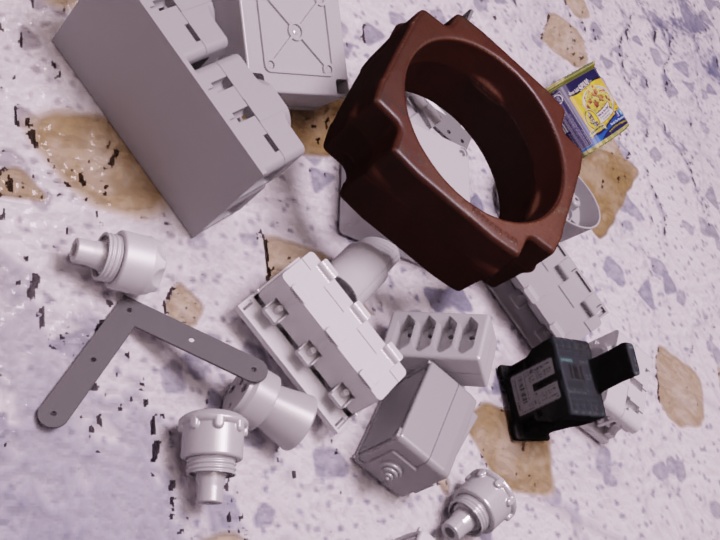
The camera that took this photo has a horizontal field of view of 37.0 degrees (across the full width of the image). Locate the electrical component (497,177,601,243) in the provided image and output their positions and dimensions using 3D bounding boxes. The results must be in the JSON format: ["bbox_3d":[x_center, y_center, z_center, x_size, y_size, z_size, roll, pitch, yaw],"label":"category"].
[{"bbox_3d":[0.186,-0.072,1.063,0.099,0.064,0.099,19,55,-30],"label":"electrical component"}]

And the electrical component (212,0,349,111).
[{"bbox_3d":[-0.070,-0.194,0.910,0.109,0.056,0.108,-5,87,-41],"label":"electrical component"}]

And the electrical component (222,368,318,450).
[{"bbox_3d":[-0.065,0.098,0.776,0.055,0.045,0.045,33,49,-20],"label":"electrical component"}]

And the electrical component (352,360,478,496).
[{"bbox_3d":[0.044,0.131,0.835,0.061,0.062,0.096,41,47,-14],"label":"electrical component"}]

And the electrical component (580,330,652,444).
[{"bbox_3d":[0.232,0.107,1.009,0.056,0.050,0.089,38,48,-17],"label":"electrical component"}]

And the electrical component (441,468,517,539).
[{"bbox_3d":[0.090,0.191,0.852,0.062,0.048,0.048,-32,88,-38],"label":"electrical component"}]

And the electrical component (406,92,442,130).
[{"bbox_3d":[0.039,-0.147,1.000,0.066,0.048,0.055,-41,102,-44],"label":"electrical component"}]

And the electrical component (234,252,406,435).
[{"bbox_3d":[-0.026,0.052,0.821,0.121,0.063,0.079,52,46,-3],"label":"electrical component"}]

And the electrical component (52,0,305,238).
[{"bbox_3d":[-0.135,-0.133,0.808,0.186,0.105,0.060,55,45,-1],"label":"electrical component"}]

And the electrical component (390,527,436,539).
[{"bbox_3d":[0.035,0.234,0.769,0.061,0.062,0.096,43,47,-12],"label":"electrical component"}]

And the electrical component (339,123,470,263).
[{"bbox_3d":[0.040,-0.071,0.949,0.109,0.056,0.108,21,55,-29],"label":"electrical component"}]

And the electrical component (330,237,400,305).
[{"bbox_3d":[0.000,0.000,0.886,0.043,0.043,0.081,50,46,-6],"label":"electrical component"}]

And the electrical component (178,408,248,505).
[{"bbox_3d":[-0.101,0.127,0.732,0.048,0.048,0.062,15,65,-33],"label":"electrical component"}]

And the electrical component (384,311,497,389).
[{"bbox_3d":[0.069,0.076,0.885,0.075,0.083,0.047,70,30,-44],"label":"electrical component"}]

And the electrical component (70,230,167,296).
[{"bbox_3d":[-0.170,-0.007,0.751,0.062,0.043,0.043,15,58,-32],"label":"electrical component"}]

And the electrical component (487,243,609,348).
[{"bbox_3d":[0.167,0.012,0.991,0.079,0.063,0.121,-35,90,-4],"label":"electrical component"}]
